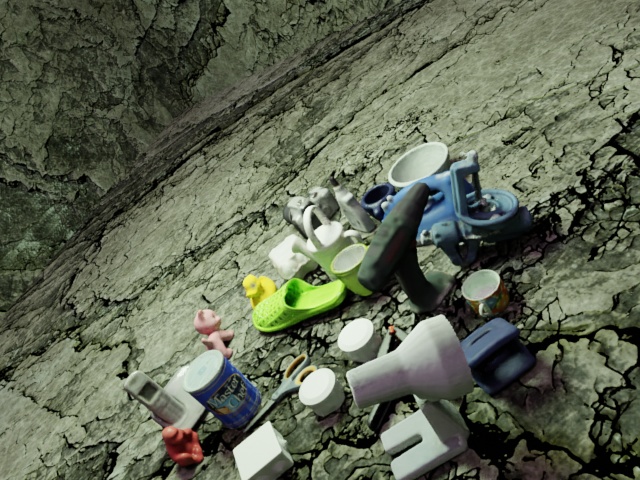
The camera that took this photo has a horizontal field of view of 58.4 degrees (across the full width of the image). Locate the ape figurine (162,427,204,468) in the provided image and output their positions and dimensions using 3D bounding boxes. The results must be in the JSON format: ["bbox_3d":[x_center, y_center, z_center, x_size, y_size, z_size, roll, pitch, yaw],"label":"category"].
[{"bbox_3d":[-0.290,0.421,1.184,0.076,0.092,0.078,-16,36,32],"label":"ape figurine"}]

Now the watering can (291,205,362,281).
[{"bbox_3d":[0.012,0.006,1.345,0.172,0.194,0.101,-29,31,14],"label":"watering can"}]

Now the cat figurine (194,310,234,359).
[{"bbox_3d":[-0.273,0.226,1.417,0.067,0.118,0.127,-31,30,11],"label":"cat figurine"}]

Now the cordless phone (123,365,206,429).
[{"bbox_3d":[-0.331,0.327,1.266,0.093,0.185,0.148,-7,41,42],"label":"cordless phone"}]

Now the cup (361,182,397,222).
[{"bbox_3d":[0.159,-0.071,1.399,0.091,0.095,0.117,-23,32,23],"label":"cup"}]

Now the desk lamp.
[{"bbox_3d":[0.146,0.235,0.855,0.203,0.214,0.117,-34,30,6],"label":"desk lamp"}]

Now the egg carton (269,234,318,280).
[{"bbox_3d":[-0.071,0.048,1.501,0.107,0.070,0.150,-41,30,-6],"label":"egg carton"}]

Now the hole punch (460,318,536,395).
[{"bbox_3d":[0.271,0.177,0.929,0.108,0.091,0.101,-37,29,0],"label":"hole punch"}]

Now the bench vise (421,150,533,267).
[{"bbox_3d":[0.286,-0.055,1.111,0.207,0.220,0.121,-36,30,3],"label":"bench vise"}]

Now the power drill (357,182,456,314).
[{"bbox_3d":[0.178,0.032,1.115,0.230,0.209,0.075,-49,32,-20],"label":"power drill"}]

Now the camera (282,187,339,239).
[{"bbox_3d":[-0.043,-0.090,1.637,0.143,0.101,0.136,-48,31,-19],"label":"camera"}]

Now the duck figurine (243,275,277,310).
[{"bbox_3d":[-0.162,0.125,1.474,0.077,0.086,0.104,-22,33,25],"label":"duck figurine"}]

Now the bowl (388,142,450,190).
[{"bbox_3d":[0.261,-0.168,1.447,0.167,0.075,0.167,-27,31,18],"label":"bowl"}]

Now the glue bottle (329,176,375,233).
[{"bbox_3d":[0.072,-0.093,1.443,0.037,0.173,0.077,-45,30,-14],"label":"glue bottle"}]

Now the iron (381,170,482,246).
[{"bbox_3d":[0.227,-0.075,1.284,0.257,0.142,0.118,-21,33,26],"label":"iron"}]
